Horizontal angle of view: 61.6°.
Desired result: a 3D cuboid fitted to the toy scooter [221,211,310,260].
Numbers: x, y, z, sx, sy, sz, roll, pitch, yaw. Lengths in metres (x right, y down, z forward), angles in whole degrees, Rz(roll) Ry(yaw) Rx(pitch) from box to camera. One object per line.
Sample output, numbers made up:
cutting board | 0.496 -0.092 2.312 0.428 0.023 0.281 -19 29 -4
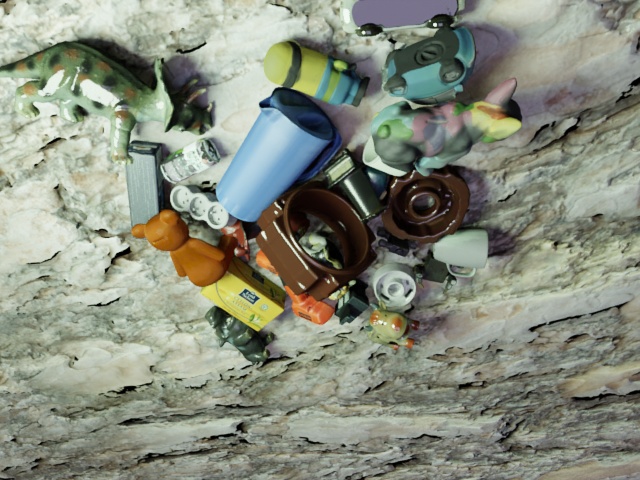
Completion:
toy scooter | -0.113 -0.012 1.078 0.184 0.135 0.075 -2 123 1

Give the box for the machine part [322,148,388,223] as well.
machine part | 0.066 -0.098 1.016 0.084 0.039 0.139 -39 84 28

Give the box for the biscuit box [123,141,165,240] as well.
biscuit box | -0.346 -0.094 1.071 0.063 0.059 0.202 5 125 -4

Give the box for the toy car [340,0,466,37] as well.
toy car | 0.133 -0.374 0.863 0.202 0.056 0.073 -5 119 4

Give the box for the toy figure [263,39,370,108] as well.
toy figure | -0.006 -0.280 0.910 0.180 0.089 0.082 21 105 -9

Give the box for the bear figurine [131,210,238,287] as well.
bear figurine | -0.273 0.002 1.092 0.120 0.132 0.195 -29 120 20

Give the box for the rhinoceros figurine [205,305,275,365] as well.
rhinoceros figurine | -0.194 0.224 1.291 0.112 0.073 0.190 -23 124 29

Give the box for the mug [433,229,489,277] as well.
mug | 0.292 0.025 1.131 0.107 0.081 0.109 6 122 9

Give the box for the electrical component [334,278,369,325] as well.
electrical component | 0.071 0.146 1.195 0.047 0.119 0.075 32 118 -19

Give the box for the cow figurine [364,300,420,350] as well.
cow figurine | 0.152 0.193 1.203 0.127 0.085 0.195 18 166 -4

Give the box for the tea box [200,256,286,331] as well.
tea box | -0.171 0.120 1.213 0.169 0.068 0.098 37 119 -21

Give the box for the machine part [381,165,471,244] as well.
machine part | 0.208 -0.076 1.072 0.179 0.056 0.179 0 124 0

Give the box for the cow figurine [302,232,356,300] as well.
cow figurine | 0.028 0.068 1.145 0.068 0.098 0.167 -43 124 -20

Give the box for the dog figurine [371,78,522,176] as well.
dog figurine | 0.215 -0.189 0.875 0.191 0.108 0.219 7 165 -37

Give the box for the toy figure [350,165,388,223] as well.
toy figure | 0.093 -0.079 1.071 0.058 0.064 0.154 -15 139 -34

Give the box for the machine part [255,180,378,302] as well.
machine part | -0.002 -0.003 1.014 0.201 0.201 0.087 53 137 7

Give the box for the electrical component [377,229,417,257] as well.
electrical component | 0.164 0.008 1.127 0.094 0.063 0.021 20 123 -14

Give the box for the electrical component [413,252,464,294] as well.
electrical component | 0.258 0.072 1.182 0.102 0.045 0.078 17 125 -11

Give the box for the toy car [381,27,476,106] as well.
toy car | 0.189 -0.276 0.905 0.162 0.109 0.102 -17 142 23

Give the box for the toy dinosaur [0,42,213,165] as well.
toy dinosaur | -0.387 -0.265 0.923 0.405 0.131 0.192 24 110 -10
